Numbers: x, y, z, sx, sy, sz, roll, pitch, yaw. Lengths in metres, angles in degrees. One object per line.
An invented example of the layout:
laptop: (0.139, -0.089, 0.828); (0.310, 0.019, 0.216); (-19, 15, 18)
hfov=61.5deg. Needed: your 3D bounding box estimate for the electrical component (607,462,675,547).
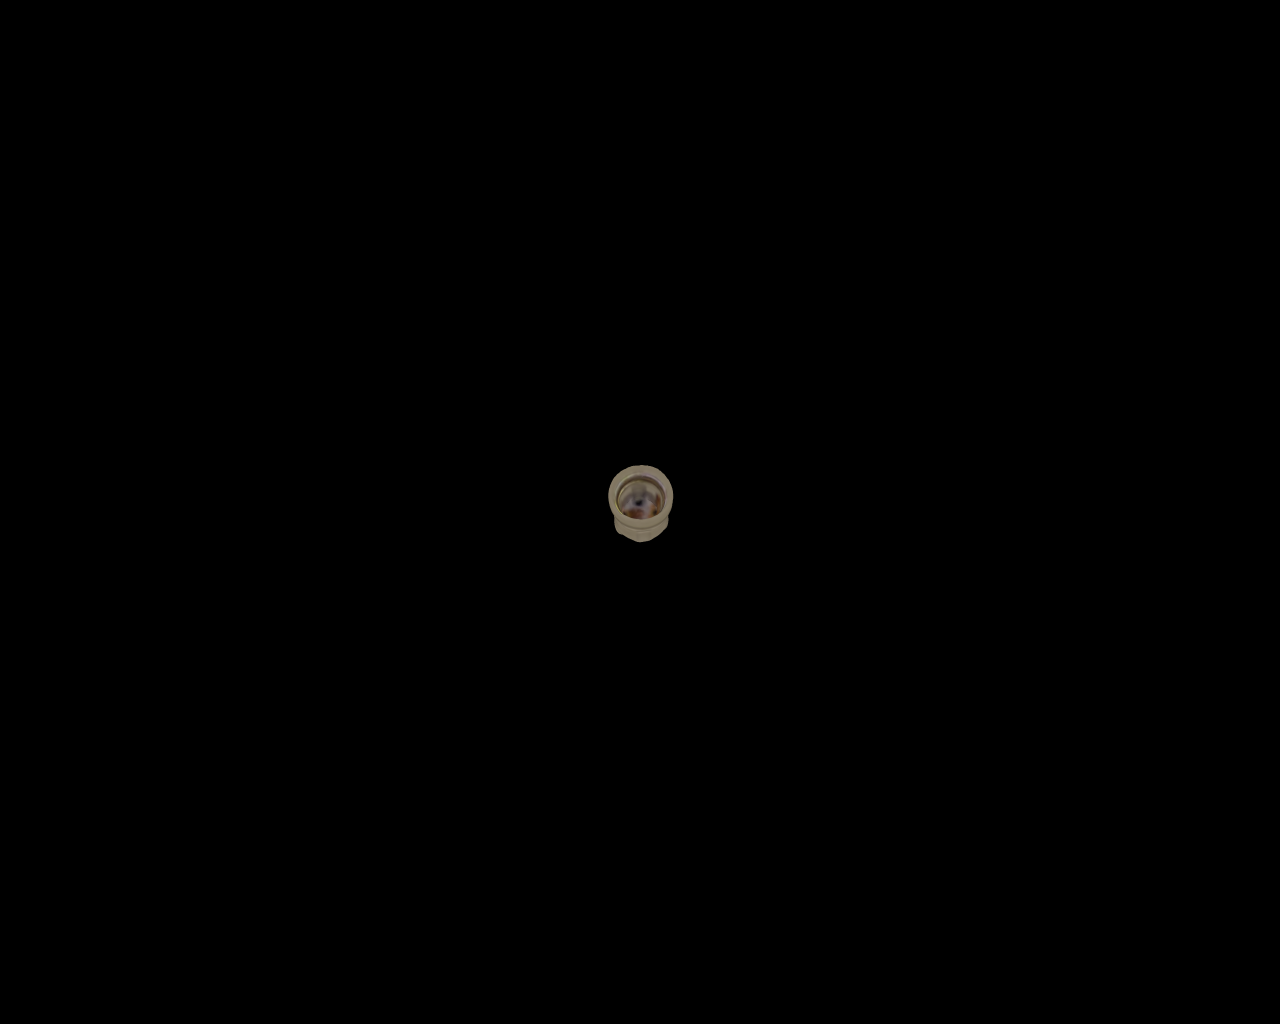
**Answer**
electrical component: (0.001, -0.003, 0.650); (0.040, 0.040, 0.046); (0, -24, 0)
